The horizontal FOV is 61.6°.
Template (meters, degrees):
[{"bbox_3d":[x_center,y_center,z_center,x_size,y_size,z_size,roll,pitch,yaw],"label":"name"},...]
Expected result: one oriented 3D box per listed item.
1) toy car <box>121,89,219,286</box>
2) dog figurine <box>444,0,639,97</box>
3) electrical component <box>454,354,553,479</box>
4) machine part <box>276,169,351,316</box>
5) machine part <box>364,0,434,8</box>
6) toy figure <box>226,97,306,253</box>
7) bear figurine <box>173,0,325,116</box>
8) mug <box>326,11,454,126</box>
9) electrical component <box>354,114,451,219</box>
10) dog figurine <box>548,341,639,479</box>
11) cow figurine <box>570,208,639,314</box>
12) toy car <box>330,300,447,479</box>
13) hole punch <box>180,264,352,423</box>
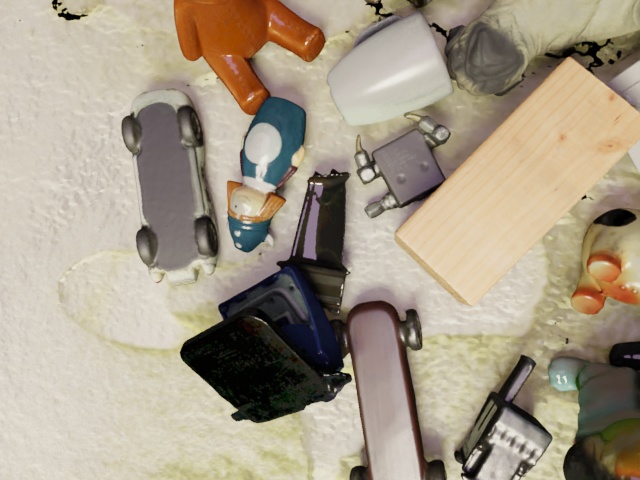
[{"bbox_3d":[-0.151,-0.054,0.547,0.074,0.056,0.201,-9,85,1],"label":"toy car"},{"bbox_3d":[0.228,-0.196,0.481,0.172,0.190,0.121,25,46,-11],"label":"dog figurine"},{"bbox_3d":[0.169,0.164,0.475,0.048,0.075,0.119,33,88,10],"label":"electrical component"},{"bbox_3d":[-0.001,-0.002,0.525,0.084,0.039,0.138,10,87,25],"label":"machine part"},{"bbox_3d":[0.144,-0.306,0.514,0.243,0.079,0.079,-38,81,3],"label":"machine part"},{"bbox_3d":[-0.059,-0.063,0.535,0.064,0.057,0.154,18,89,45],"label":"toy figure"},{"bbox_3d":[-0.084,-0.216,0.480,0.120,0.196,0.132,-45,82,0],"label":"bear figurine"},{"bbox_3d":[0.059,-0.165,0.517,0.107,0.080,0.109,-24,64,13],"label":"mug"},{"bbox_3d":[0.080,-0.075,0.520,0.102,0.045,0.078,-22,81,6],"label":"electrical component"},{"bbox_3d":[0.264,0.146,0.390,0.192,0.219,0.108,-12,87,8],"label":"dog figurine"},{"bbox_3d":[0.327,0.020,0.452,0.195,0.085,0.127,13,52,22],"label":"cow figurine"},{"bbox_3d":[0.063,0.157,0.499,0.089,0.053,0.202,-12,80,12],"label":"toy car"},{"bbox_3d":[-0.046,0.097,0.498,0.142,0.092,0.115,-30,108,28],"label":"hole punch"}]
